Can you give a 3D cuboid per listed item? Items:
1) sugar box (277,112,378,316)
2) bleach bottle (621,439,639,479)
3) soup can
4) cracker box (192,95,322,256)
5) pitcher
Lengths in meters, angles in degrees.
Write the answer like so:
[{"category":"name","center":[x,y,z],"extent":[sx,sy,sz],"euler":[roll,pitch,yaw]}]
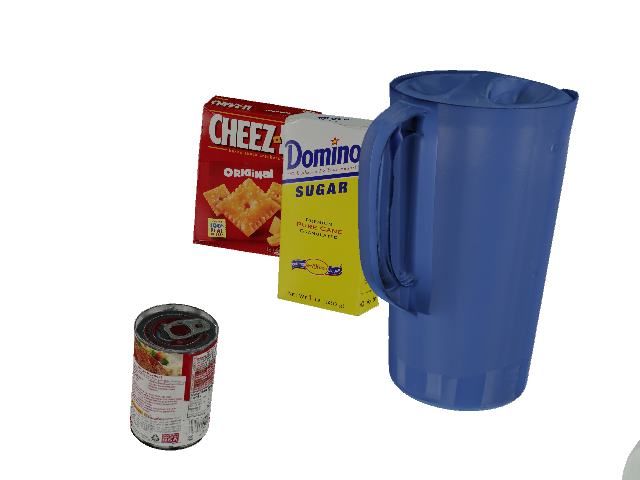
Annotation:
[{"category":"sugar box","center":[0.010,-0.026,0.989],"extent":[0.093,0.176,0.048],"euler":[10,18,30]},{"category":"bleach bottle","center":[0.265,0.098,0.619],"extent":[0.103,0.068,0.250],"euler":[18,30,32]},{"category":"soup can","center":[-0.121,0.113,0.878],"extent":[0.068,0.102,0.068],"euler":[6,29,-4]},{"category":"cracker box","center":[-0.094,-0.089,1.552],"extent":[0.164,0.214,0.072],"euler":[10,22,7]},{"category":"pitcher","center":[0.102,0.001,0.789],"extent":[0.149,0.243,0.145],"euler":[4,19,4]}]
